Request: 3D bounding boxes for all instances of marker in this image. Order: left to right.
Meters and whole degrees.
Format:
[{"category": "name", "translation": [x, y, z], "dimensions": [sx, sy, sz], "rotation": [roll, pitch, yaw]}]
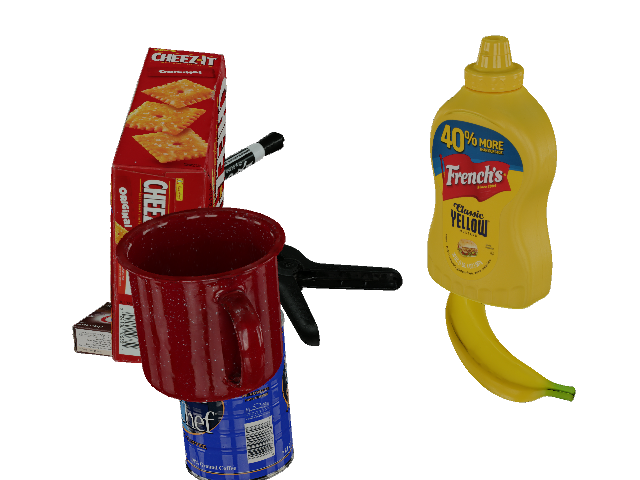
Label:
[{"category": "marker", "translation": [-0.082, -0.073, 1.021], "dimensions": [0.120, 0.020, 0.020], "rotation": [-33, 18, -30]}]

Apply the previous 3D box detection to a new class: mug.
[{"category": "mug", "translation": [-0.058, 0.041, 0.589], "dimensions": [0.093, 0.081, 0.117], "rotation": [-15, 28, -24]}]

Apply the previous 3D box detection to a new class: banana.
[{"category": "banana", "translation": [0.149, 0.089, 0.953], "dimensions": [0.069, 0.037, 0.198], "rotation": [5, 28, -22]}]

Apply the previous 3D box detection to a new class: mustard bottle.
[{"category": "mustard bottle", "translation": [0.123, -0.051, 0.769], "dimensions": [0.058, 0.192, 0.096], "rotation": [-22, 31, -39]}]

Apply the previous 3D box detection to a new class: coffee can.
[{"category": "coffee can", "translation": [-0.079, 0.136, 0.976], "dimensions": [0.103, 0.140, 0.103], "rotation": [-4, 17, 1]}]

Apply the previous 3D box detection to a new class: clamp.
[{"category": "clamp", "translation": [-0.036, 0.047, 1.179], "dimensions": [0.210, 0.036, 0.164], "rotation": [17, 31, 26]}]

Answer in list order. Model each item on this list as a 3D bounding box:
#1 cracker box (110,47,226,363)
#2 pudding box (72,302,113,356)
[{"category": "cracker box", "translation": [-0.112, -0.033, 0.820], "dimensions": [0.072, 0.164, 0.213], "rotation": [4, 31, -3]}, {"category": "pudding box", "translation": [-0.225, 0.109, 1.274], "dimensions": [0.114, 0.039, 0.090], "rotation": [3, 15, 16]}]
